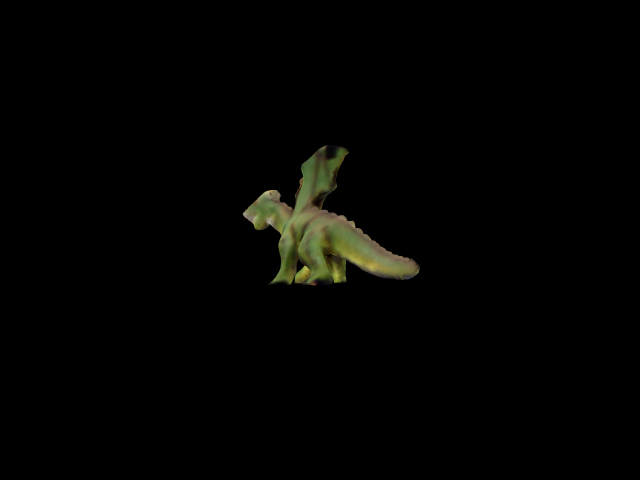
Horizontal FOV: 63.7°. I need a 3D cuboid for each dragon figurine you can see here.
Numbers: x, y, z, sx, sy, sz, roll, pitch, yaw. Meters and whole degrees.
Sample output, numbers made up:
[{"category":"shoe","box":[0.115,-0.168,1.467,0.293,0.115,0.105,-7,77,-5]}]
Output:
[{"category":"dragon figurine","box":[0.003,-0.043,0.850,0.122,0.245,0.408,9,-13,-42]}]
